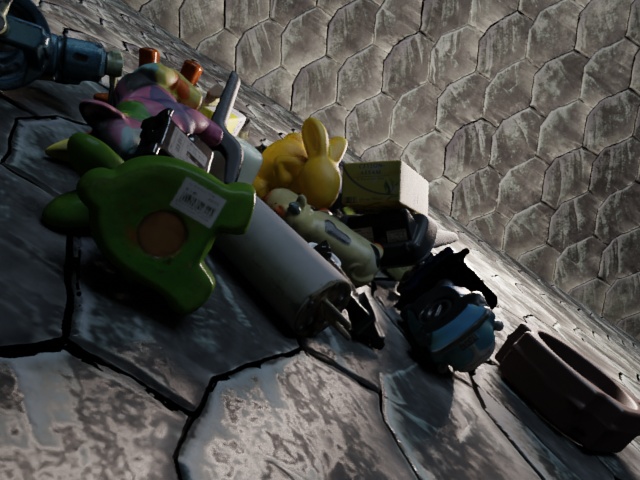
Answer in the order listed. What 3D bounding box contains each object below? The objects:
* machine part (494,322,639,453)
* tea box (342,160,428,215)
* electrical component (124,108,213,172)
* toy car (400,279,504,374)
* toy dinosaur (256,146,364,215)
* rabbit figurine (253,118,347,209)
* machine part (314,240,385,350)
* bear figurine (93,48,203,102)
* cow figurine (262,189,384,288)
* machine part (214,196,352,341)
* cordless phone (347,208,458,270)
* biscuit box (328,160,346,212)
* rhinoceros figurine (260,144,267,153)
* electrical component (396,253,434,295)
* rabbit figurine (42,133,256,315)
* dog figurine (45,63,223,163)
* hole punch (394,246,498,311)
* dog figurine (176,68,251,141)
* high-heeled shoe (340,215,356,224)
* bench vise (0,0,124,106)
[{"bbox_3d":[0.389,0.230,0.841,0.201,0.087,0.202,22,17,-41],"label":"machine part"},{"bbox_3d":[0.111,-0.078,0.879,0.098,0.068,0.169,0,-7,24],"label":"tea box"},{"bbox_3d":[-0.149,-0.073,0.583,0.119,0.048,0.075,50,35,-38],"label":"electrical component"},{"bbox_3d":[0.180,0.125,0.728,0.103,0.109,0.162,54,-2,-12],"label":"toy car"},{"bbox_3d":[0.062,-0.110,1.224,0.471,0.105,0.199,22,23,-11],"label":"toy dinosaur"},{"bbox_3d":[-0.017,-0.107,0.878,0.121,0.162,0.173,29,3,-35],"label":"rabbit figurine"},{"bbox_3d":[0.032,0.066,0.642,0.138,0.039,0.084,52,14,-15],"label":"machine part"},{"bbox_3d":[-0.282,-0.254,0.889,0.120,0.131,0.196,17,10,-1],"label":"bear figurine"},{"bbox_3d":[-0.002,-0.002,0.763,0.195,0.085,0.127,36,10,-2],"label":"cow figurine"},{"bbox_3d":[-0.048,0.023,0.583,0.243,0.079,0.079,41,16,31],"label":"machine part"},{"bbox_3d":[0.140,-0.001,0.897,0.147,0.088,0.184,-8,-3,36],"label":"cordless phone"},{"bbox_3d":[0.023,-0.097,1.015,0.063,0.059,0.203,24,-9,-13],"label":"biscuit box"},{"bbox_3d":[-0.090,-0.136,1.041,0.112,0.073,0.190,24,15,4],"label":"rhinoceros figurine"},{"bbox_3d":[0.174,0.065,0.906,0.045,0.102,0.078,40,42,21],"label":"electrical component"},{"bbox_3d":[-0.156,-0.019,0.478,0.159,0.121,0.170,21,0,-20],"label":"rabbit figurine"},{"bbox_3d":[-0.229,-0.142,0.647,0.191,0.108,0.219,55,22,9],"label":"dog figurine"},{"bbox_3d":[0.197,0.078,0.842,0.115,0.142,0.092,46,14,-8],"label":"hole punch"},{"bbox_3d":[-0.238,-0.257,1.086,0.172,0.121,0.190,40,1,11],"label":"dog figurine"},{"bbox_3d":[0.096,0.006,1.040,0.086,0.145,0.249,-2,35,19],"label":"high-heeled shoe"},{"bbox_3d":[-0.342,-0.227,0.632,0.223,0.128,0.241,18,2,-27],"label":"bench vise"}]
